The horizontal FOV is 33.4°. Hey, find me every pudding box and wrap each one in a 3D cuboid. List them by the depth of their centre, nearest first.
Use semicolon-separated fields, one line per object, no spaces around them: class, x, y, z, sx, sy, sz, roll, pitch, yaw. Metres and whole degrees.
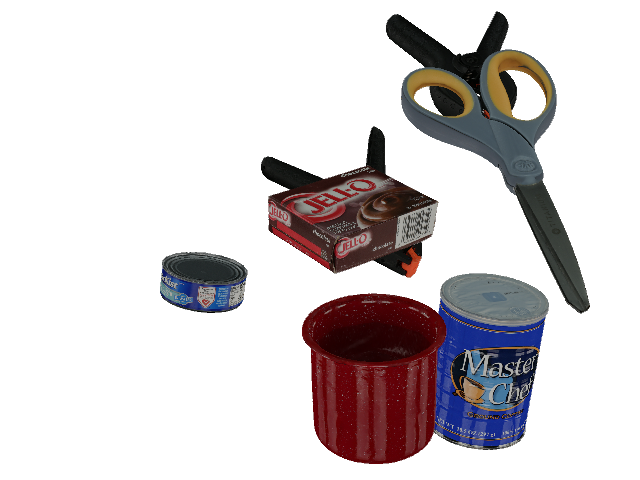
pudding box;0.026;-0.020;0.884;0.113;0.039;0.090;-17;35;-35

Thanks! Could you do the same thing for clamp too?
clamp;0.124;-0.157;0.984;0.120;0.171;0.039;-1;-44;-1
clamp;0.038;-0.041;1.192;0.164;0.210;0.036;-13;-37;-23

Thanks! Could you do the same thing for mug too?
mug;0.041;0.087;0.711;0.093;0.081;0.117;12;28;26

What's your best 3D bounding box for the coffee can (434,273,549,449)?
coffee can;0.159;0.116;1.038;0.103;0.140;0.103;4;22;-2

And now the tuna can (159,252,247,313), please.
tuna can;-0.117;0.042;1.067;0.086;0.034;0.086;8;17;-3

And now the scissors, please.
scissors;0.086;-0.040;0.558;0.096;0.016;0.201;4;43;6
